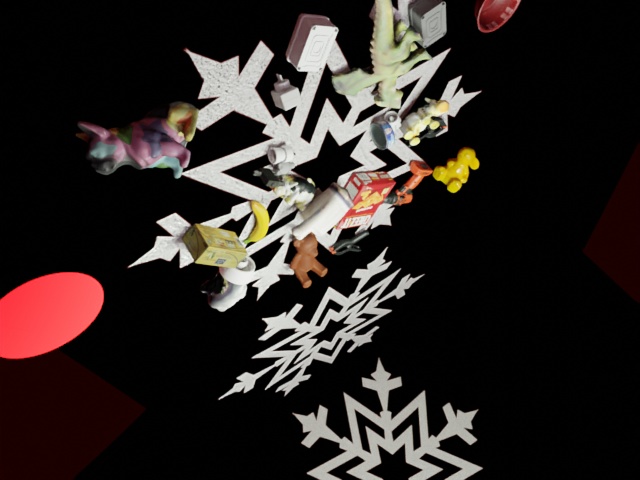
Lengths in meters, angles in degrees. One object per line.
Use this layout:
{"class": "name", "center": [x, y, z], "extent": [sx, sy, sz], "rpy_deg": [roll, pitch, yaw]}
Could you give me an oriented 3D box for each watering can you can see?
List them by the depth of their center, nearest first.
{"class": "watering can", "center": [0.005, -0.080, 1.598], "extent": [0.224, 0.104, 0.348], "rpy_deg": [-44, 179, 3]}

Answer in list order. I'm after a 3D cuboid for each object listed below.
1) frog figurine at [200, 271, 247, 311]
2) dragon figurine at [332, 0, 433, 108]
{"class": "frog figurine", "center": [-0.295, 0.176, 1.702], "extent": [0.138, 0.124, 0.157], "rpy_deg": [-54, 141, -8]}
{"class": "dragon figurine", "center": [0.137, -0.443, 1.289], "extent": [0.240, 0.124, 0.407], "rpy_deg": [-37, 152, 18]}
